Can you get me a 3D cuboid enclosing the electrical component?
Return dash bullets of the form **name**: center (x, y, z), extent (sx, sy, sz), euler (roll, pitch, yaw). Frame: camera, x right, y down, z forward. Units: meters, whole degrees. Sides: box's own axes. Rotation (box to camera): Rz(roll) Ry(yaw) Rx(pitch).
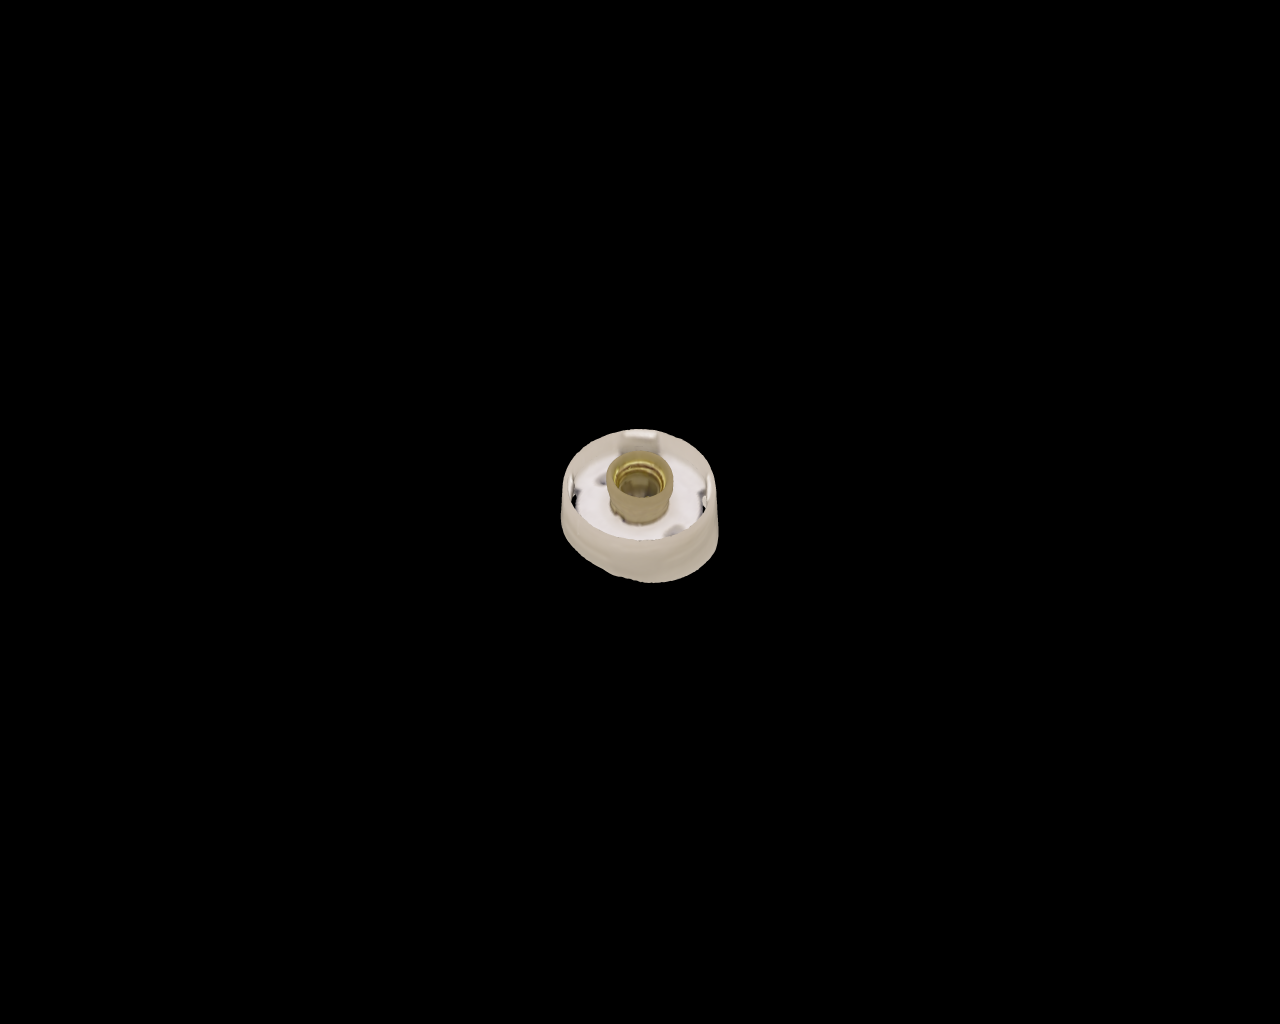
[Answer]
- **electrical component**: center (0.001, -0.003, 0.650), extent (0.099, 0.099, 0.064), euler (0, -40, 0)
